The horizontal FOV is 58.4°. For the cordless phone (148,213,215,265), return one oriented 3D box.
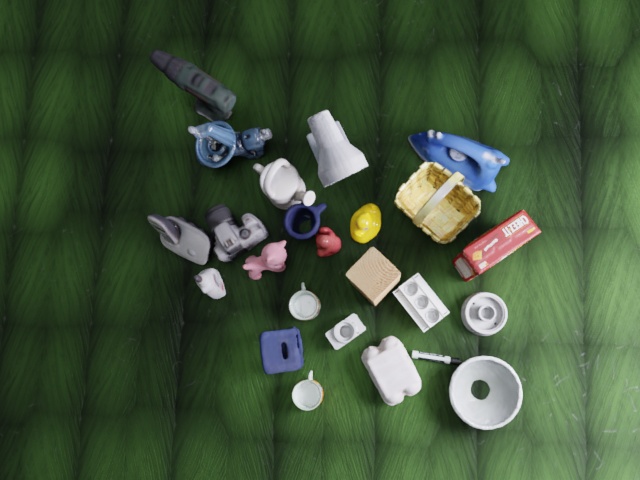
[{"bbox_3d":[-0.349,-0.009,1.430,0.147,0.185,0.094,24,84,9],"label":"cordless phone"}]

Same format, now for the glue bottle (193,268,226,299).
[{"bbox_3d":[-0.279,0.103,1.411,0.037,0.173,0.078,-25,79,2],"label":"glue bottle"}]

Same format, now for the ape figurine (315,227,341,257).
[{"bbox_3d":[0.013,0.005,1.436,0.076,0.092,0.078,23,84,9],"label":"ape figurine"}]

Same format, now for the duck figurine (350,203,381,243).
[{"bbox_3d":[0.114,-0.047,1.437,0.077,0.086,0.105,26,85,10],"label":"duck figurine"}]

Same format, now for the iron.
[{"bbox_3d":[0.336,-0.220,1.412,0.258,0.141,0.119,26,85,9],"label":"iron"}]

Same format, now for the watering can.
[{"bbox_3d":[-0.091,-0.143,1.419,0.172,0.194,0.101,10,82,8],"label":"watering can"}]

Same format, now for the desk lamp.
[{"bbox_3d":[0.031,-0.219,1.408,0.118,0.213,0.203,-26,79,2],"label":"desk lamp"}]

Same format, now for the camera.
[{"bbox_3d":[-0.226,-0.033,1.464,0.143,0.101,0.137,-33,79,0],"label":"camera"}]

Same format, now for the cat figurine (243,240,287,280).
[{"bbox_3d":[-0.133,0.049,1.432,0.127,0.118,0.067,-21,79,3],"label":"cat figurine"}]

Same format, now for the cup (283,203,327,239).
[{"bbox_3d":[-0.030,-0.049,1.448,0.118,0.095,0.091,-37,79,0],"label":"cup"}]

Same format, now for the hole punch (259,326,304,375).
[{"bbox_3d":[-0.093,0.270,1.407,0.101,0.091,0.109,-9,80,5],"label":"hole punch"}]

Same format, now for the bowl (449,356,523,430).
[{"bbox_3d":[0.385,0.356,1.351,0.167,0.075,0.167,-1,81,6],"label":"bowl"}]

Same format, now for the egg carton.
[{"bbox_3d":[0.174,0.315,1.383,0.107,0.069,0.150,-30,79,1],"label":"egg carton"}]

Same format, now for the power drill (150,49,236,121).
[{"bbox_3d":[-0.309,-0.385,1.472,0.229,0.208,0.076,30,85,10],"label":"power drill"}]

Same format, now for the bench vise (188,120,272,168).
[{"bbox_3d":[-0.235,-0.265,1.440,0.207,0.220,0.121,-29,79,1],"label":"bench vise"}]
